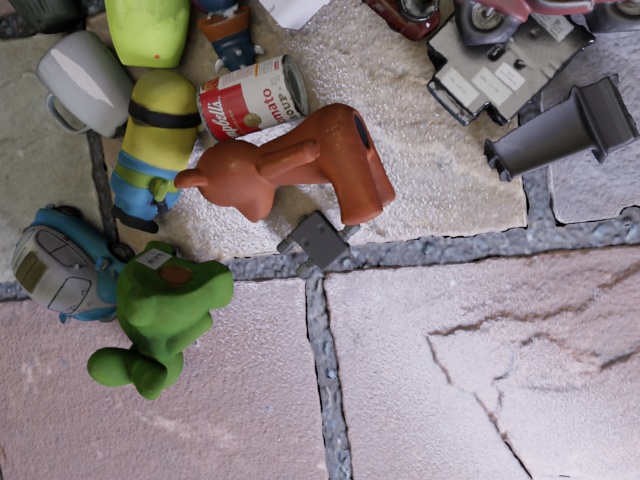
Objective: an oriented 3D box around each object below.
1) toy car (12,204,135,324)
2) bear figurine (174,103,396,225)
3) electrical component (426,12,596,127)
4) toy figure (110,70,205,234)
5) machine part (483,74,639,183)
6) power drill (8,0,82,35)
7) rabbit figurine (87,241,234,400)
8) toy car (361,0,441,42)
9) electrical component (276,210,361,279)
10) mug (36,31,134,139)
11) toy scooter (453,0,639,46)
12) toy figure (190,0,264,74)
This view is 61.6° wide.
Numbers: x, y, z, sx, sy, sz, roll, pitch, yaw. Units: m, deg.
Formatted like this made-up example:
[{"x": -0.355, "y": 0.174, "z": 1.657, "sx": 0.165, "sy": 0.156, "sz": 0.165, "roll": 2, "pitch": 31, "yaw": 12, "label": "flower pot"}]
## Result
[{"x": -0.307, "y": 0.031, "z": 0.645, "sx": 0.162, "sy": 0.103, "sz": 0.109, "roll": 42, "pitch": 104, "yaw": 3, "label": "toy car"}, {"x": -0.038, "y": -0.060, "z": 0.559, "sx": 0.196, "sy": 0.120, "sz": 0.131, "roll": -21, "pitch": 96, "yaw": 17, "label": "bear figurine"}, {"x": 0.170, "y": -0.178, "z": 0.522, "sx": 0.134, "sy": 0.058, "sz": 0.115, "roll": -43, "pitch": 84, "yaw": 15, "label": "electrical component"}, {"x": -0.184, "y": -0.097, "z": 0.602, "sx": 0.082, "sy": 0.089, "sz": 0.180, "roll": 26, "pitch": 101, "yaw": 4, "label": "toy figure"}, {"x": 0.233, "y": -0.101, "z": 0.528, "sx": 0.139, "sy": 0.039, "sz": 0.084, "roll": -21, "pitch": 98, "yaw": 14, "label": "machine part"}, {"x": -0.301, "y": -0.363, "z": 0.584, "sx": 0.207, "sy": 0.086, "sz": 0.231, "roll": -22, "pitch": 104, "yaw": 9, "label": "power drill"}, {"x": -0.180, "y": 0.113, "z": 0.614, "sx": 0.121, "sy": 0.159, "sz": 0.170, "roll": 16, "pitch": 117, "yaw": 1, "label": "rabbit figurine"}, {"x": 0.032, "y": -0.264, "z": 0.504, "sx": 0.202, "sy": 0.089, "sz": 0.053, "roll": 39, "pitch": 102, "yaw": -12, "label": "toy car"}, {"x": -0.001, "y": -0.002, "z": 0.607, "sx": 0.094, "sy": 0.021, "sz": 0.063, "roll": -41, "pitch": 87, "yaw": 16, "label": "electrical component"}, {"x": -0.264, "y": -0.163, "z": 0.619, "sx": 0.109, "sy": 0.081, "sz": 0.107, "roll": -41, "pitch": 94, "yaw": 16, "label": "mug"}, {"x": 0.202, "y": -0.234, "z": 0.435, "sx": 0.184, "sy": 0.075, "sz": 0.135, "roll": 2, "pitch": 108, "yaw": 15, "label": "toy scooter"}, {"x": -0.103, "y": -0.248, "z": 0.562, "sx": 0.064, "sy": 0.058, "sz": 0.154, "roll": -5, "pitch": 130, "yaw": 12, "label": "toy figure"}]
